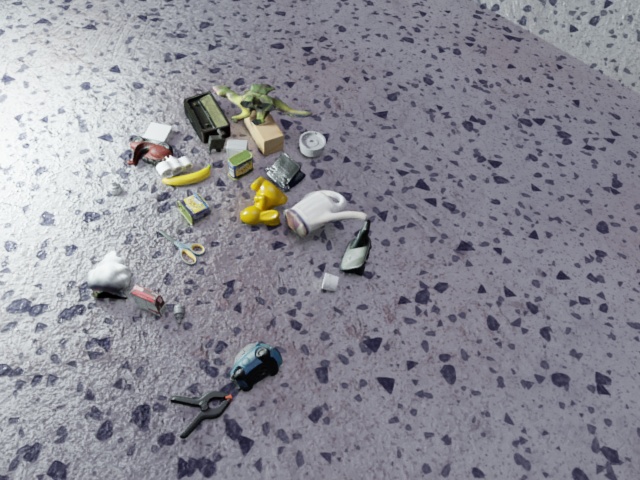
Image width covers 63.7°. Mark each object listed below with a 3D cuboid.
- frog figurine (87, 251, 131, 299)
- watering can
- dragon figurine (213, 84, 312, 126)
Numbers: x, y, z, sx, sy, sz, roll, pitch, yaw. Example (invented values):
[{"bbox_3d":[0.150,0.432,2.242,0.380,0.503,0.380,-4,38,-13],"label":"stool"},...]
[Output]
[{"bbox_3d":[-0.675,0.103,1.660,0.137,0.120,0.162,-6,65,12],"label":"frog figurine"},{"bbox_3d":[0.006,-0.092,1.829,0.226,0.102,0.352,-32,32,-15],"label":"watering can"},{"bbox_3d":[-0.234,-0.580,2.107,0.410,0.119,0.249,4,47,-5],"label":"dragon figurine"}]
